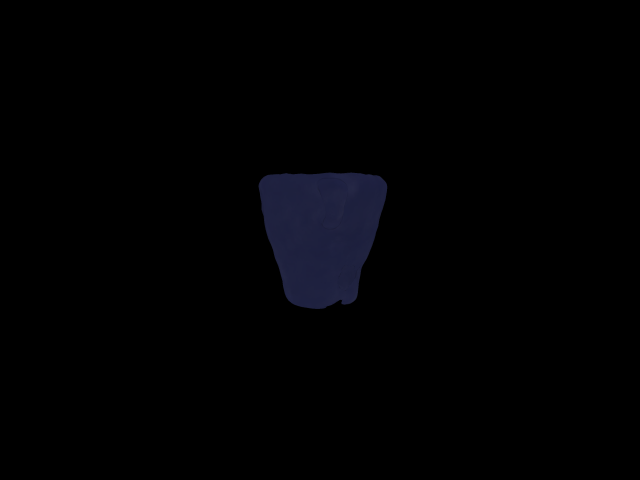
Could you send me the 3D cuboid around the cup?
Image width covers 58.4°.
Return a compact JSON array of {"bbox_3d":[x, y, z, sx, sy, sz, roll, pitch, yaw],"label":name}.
[{"bbox_3d":[0.004,0.001,0.400,0.092,0.095,0.117,-1,5,-7],"label":"cup"}]
